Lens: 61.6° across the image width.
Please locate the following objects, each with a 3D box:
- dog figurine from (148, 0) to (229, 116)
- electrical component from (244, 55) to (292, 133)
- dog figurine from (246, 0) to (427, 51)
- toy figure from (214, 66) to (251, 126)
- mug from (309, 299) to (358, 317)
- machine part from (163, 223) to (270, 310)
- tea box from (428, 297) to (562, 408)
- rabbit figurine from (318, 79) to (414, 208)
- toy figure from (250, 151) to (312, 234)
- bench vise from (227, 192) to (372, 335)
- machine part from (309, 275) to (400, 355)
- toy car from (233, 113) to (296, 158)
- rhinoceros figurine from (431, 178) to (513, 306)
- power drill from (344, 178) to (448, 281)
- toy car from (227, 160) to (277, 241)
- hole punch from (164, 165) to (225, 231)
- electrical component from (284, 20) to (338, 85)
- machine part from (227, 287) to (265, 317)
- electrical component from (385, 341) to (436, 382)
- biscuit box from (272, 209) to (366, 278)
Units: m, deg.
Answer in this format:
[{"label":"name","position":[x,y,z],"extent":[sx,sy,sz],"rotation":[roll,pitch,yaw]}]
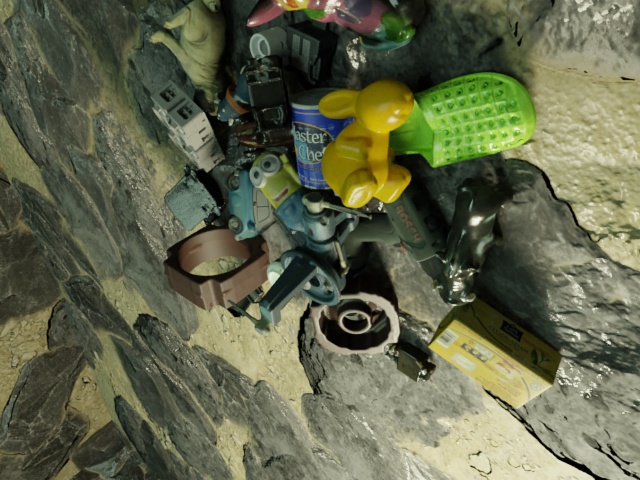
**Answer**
[{"label":"dog figurine","position":[-0.200,-0.339,1.007],"extent":[0.172,0.121,0.190],"rotation":[-9,123,53]},{"label":"electrical component","position":[-0.082,-0.236,0.872],"extent":[0.058,0.134,0.114],"rotation":[-6,105,1]},{"label":"dog figurine","position":[0.013,-0.309,0.685],"extent":[0.191,0.219,0.108],"rotation":[53,145,7]},{"label":"toy figure","position":[-0.137,-0.268,0.987],"extent":[0.154,0.058,0.064],"rotation":[-34,59,41]},{"label":"mug","position":[0.029,0.125,1.089],"extent":[0.110,0.081,0.107],"rotation":[13,135,16]},{"label":"machine part","position":[-0.228,0.056,1.207],"extent":[0.201,0.201,0.087],"rotation":[25,134,34]},{"label":"tea box","position":[0.269,0.171,0.835],"extent":[0.170,0.068,0.098],"rotation":[35,139,6]},{"label":"rabbit figurine","position":[0.074,-0.153,0.761],"extent":[0.162,0.122,0.173],"rotation":[60,142,35]},{"label":"toy figure","position":[-0.056,-0.080,0.971],"extent":[0.180,0.082,0.089],"rotation":[49,173,1]},{"label":"bench vise","position":[-0.022,0.045,0.846],"extent":[0.129,0.240,0.223],"rotation":[32,150,19]},{"label":"machine part","position":[0.067,0.141,1.006],"extent":[0.179,0.056,0.179],"rotation":[5,128,6]},{"label":"toy car","position":[-0.102,-0.201,1.018],"extent":[0.202,0.053,0.089],"rotation":[6,123,43]},{"label":"rhinoceros figurine","position":[0.214,0.006,0.766],"extent":[0.073,0.112,0.190],"rotation":[20,121,23]},{"label":"power drill","position":[0.120,0.005,0.899],"extent":[0.207,0.086,0.231],"rotation":[-9,110,54]},{"label":"toy car","position":[-0.125,-0.078,1.099],"extent":[0.103,0.109,0.161],"rotation":[8,112,18]},{"label":"hole punch","position":[-0.286,-0.095,1.275],"extent":[0.116,0.092,0.142],"rotation":[-38,82,22]},{"label":"electrical component","position":[-0.012,-0.315,0.846],"extent":[0.075,0.048,0.119],"rotation":[37,139,24]},{"label":"machine part","position":[-0.190,0.148,1.357],"extent":[0.084,0.039,0.139],"rotation":[45,130,8]},{"label":"electrical component","position":[0.170,0.233,1.028],"extent":[0.102,0.045,0.078],"rotation":[35,135,26]},{"label":"biscuit box","position":[-0.002,-0.003,1.038],"extent":[0.203,0.059,0.063],"rotation":[51,140,8]}]
